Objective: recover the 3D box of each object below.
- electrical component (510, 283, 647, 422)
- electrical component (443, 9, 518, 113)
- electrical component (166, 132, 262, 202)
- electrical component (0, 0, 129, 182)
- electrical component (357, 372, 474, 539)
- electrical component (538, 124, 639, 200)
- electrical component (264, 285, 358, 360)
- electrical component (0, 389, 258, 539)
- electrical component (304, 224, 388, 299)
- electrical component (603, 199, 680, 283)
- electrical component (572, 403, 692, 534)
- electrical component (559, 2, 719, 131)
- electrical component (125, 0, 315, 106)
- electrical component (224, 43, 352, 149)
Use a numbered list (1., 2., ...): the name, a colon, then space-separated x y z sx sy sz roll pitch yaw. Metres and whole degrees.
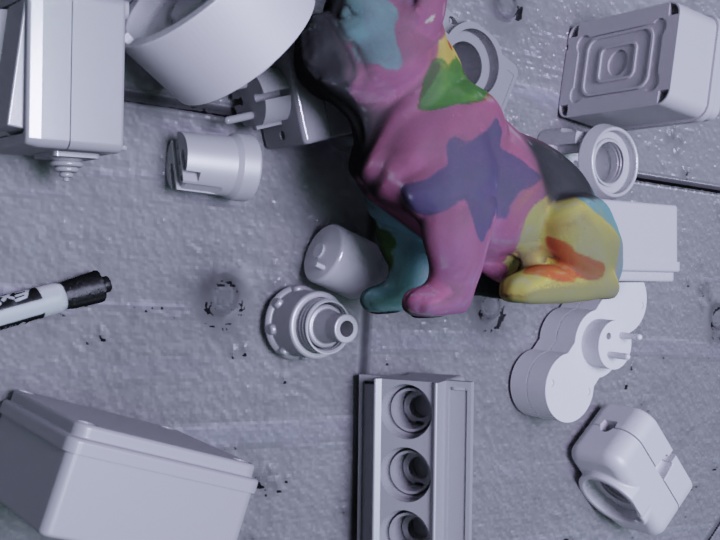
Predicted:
1. electrical component: 0.179 0.055 0.810 0.052 0.074 0.138 50 65 -27
2. electrical component: 0.058 -0.136 0.727 0.089 0.056 0.050 31 74 -33
3. electrical component: -0.087 -0.062 0.635 0.046 0.040 0.040 3 90 -31
4. electrical component: -0.163 -0.095 0.564 0.061 0.062 0.096 1 91 -36
5. electrical component: 0.041 0.131 0.715 0.063 0.079 0.121 -2 93 -65
6. electrical component: 0.171 -0.080 0.811 0.078 0.057 0.058 1 91 -36
7. electrical component: -0.026 0.034 0.668 0.048 0.062 0.048 -2 93 -36
8. electrical component: -0.129 0.109 0.568 0.109 0.109 0.056 22 82 -35
9. electrical component: 0.000 0.000 0.699 0.078 0.040 0.040 25 77 -34
10. electrical component: 0.152 -0.019 0.767 0.109 0.109 0.056 1 88 -36
11. electrical component: 0.213 0.161 0.851 0.059 0.054 0.095 -47 117 -25
12. electrical component: 0.211 -0.148 0.803 0.057 0.113 0.078 11 85 -33
13. electrical component: -0.075 -0.139 0.602 0.060 0.108 0.108 49 64 -33
14. electrical component: -0.052 -0.107 0.653 0.077 0.047 0.065 -19 102 -34
